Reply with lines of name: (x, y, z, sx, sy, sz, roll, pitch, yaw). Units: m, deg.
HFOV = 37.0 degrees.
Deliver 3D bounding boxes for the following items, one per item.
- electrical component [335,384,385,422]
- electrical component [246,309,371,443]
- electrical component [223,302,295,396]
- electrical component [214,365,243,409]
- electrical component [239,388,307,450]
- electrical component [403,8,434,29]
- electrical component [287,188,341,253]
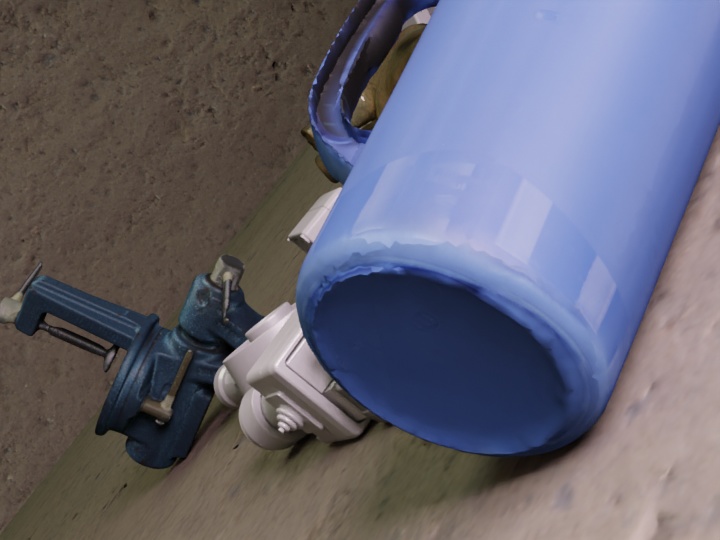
electrical component: (-0.001, 0.047, 0.539, 0.035, 0.061, 0.035, -48, 9, 11)
electrical component: (-0.013, 0.049, 0.589, 0.096, 0.062, 0.061, -54, 10, -23)
electrical component: (-0.050, 0.061, 0.789, 0.099, 0.064, 0.099, -38, 3, 2)
electrical component: (-0.092, 0.091, 0.874, 0.040, 0.040, 0.046, -55, 16, -28)
electrical component: (-0.044, 0.082, 0.658, 0.055, 0.045, 0.045, -41, 13, 46)
electrical component: (0.078, -0.228, 1.018, 0.083, 0.047, 0.075, -15, -22, -19)
electrical component: (-0.014, -0.032, 0.915, 0.061, 0.062, 0.096, -51, 9, -8)
